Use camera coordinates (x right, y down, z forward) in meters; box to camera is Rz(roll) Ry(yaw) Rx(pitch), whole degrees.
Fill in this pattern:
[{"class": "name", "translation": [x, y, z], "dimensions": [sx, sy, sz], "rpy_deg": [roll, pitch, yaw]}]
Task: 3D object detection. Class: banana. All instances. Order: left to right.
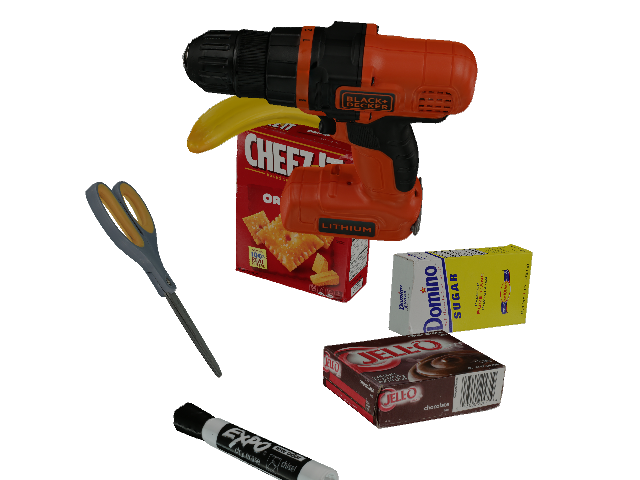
[{"class": "banana", "translation": [-0.056, -0.127, 1.099], "dimensions": [0.197, 0.037, 0.070], "rpy_deg": [-9, 48, -31]}]

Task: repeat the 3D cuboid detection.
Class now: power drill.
[{"class": "power drill", "translation": [0.006, -0.072, 0.727], "dimensions": [0.184, 0.057, 0.188], "rpy_deg": [6, -30, 4]}]

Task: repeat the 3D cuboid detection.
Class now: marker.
[{"class": "marker", "translation": [-0.042, 0.121, 0.623], "dimensions": [0.121, 0.020, 0.020], "rpy_deg": [16, 10, 37]}]

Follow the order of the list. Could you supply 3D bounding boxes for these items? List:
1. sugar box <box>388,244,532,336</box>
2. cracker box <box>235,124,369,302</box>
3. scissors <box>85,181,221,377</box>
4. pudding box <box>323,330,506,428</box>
[{"class": "sugar box", "translation": [0.165, 0.058, 1.249], "dimensions": [0.175, 0.093, 0.048], "rpy_deg": [-5, 14, -32]}, {"class": "cracker box", "translation": [-0.022, -0.043, 1.329], "dimensions": [0.164, 0.214, 0.072], "rpy_deg": [17, 33, 22]}, {"class": "scissors", "translation": [-0.142, 0.025, 0.960], "dimensions": [0.016, 0.201, 0.096], "rpy_deg": [-29, 21, 15]}, {"class": "pudding box", "translation": [0.070, 0.104, 0.819], "dimensions": [0.113, 0.039, 0.090], "rpy_deg": [-3, 16, -26]}]
